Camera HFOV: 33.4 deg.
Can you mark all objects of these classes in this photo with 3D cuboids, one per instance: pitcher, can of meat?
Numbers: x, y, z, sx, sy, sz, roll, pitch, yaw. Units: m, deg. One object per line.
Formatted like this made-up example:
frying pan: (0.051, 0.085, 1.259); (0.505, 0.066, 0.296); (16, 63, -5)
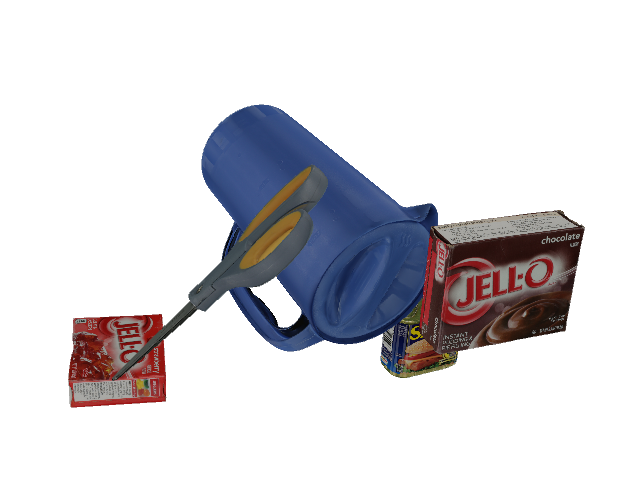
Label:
pitcher: (-0.020, -0.018, 0.989); (0.149, 0.145, 0.243); (-11, 40, -33)
can of meat: (0.125, 0.114, 1.307); (0.101, 0.084, 0.057); (-9, 30, -25)

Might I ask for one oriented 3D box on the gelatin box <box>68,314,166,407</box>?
gelatin box: (-0.160, 0.093, 0.843); (0.073, 0.030, 0.089); (-2, 29, -8)

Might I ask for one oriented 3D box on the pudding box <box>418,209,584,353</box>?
pudding box: (0.131, 0.029, 0.782); (0.113, 0.090, 0.039); (-9, 31, -22)

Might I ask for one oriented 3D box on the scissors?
scissors: (-0.065, 0.035, 0.659); (0.016, 0.202, 0.096); (40, 9, -18)
